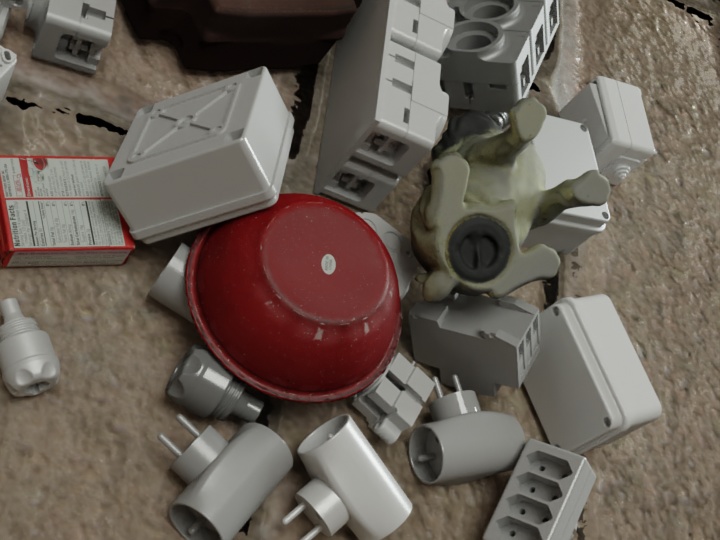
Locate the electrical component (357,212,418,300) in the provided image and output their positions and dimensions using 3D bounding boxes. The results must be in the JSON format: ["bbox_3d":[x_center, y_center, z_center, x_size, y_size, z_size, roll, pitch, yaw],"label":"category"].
[{"bbox_3d":[0.000,0.000,0.819,0.080,0.051,0.080,15,56,-23],"label":"electrical component"}]

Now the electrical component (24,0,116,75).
[{"bbox_3d":[-0.217,-0.201,0.809,0.056,0.050,0.089,15,56,-24],"label":"electrical component"}]

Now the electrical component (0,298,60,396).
[{"bbox_3d":[-0.212,0.046,0.674,0.035,0.035,0.061,-11,66,-35],"label":"electrical component"}]

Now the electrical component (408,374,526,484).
[{"bbox_3d":[0.074,0.115,0.799,0.077,0.044,0.079,-2,64,-33],"label":"electrical component"}]

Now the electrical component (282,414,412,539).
[{"bbox_3d":[-0.017,0.151,0.720,0.079,0.043,0.077,-38,100,-22],"label":"electrical component"}]

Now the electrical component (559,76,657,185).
[{"bbox_3d":[0.236,-0.129,1.035,0.061,0.062,0.096,10,58,-26],"label":"electrical component"}]

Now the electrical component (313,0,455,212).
[{"bbox_3d":[0.022,-0.152,0.890,0.060,0.105,0.186,21,54,-20],"label":"electrical component"}]

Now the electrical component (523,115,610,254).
[{"bbox_3d":[0.170,-0.079,0.967,0.078,0.057,0.113,9,58,-27],"label":"electrical component"}]

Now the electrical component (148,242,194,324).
[{"bbox_3d":[-0.102,0.021,0.750,0.081,0.043,0.043,34,50,-10],"label":"electrical component"}]

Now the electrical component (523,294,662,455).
[{"bbox_3d":[0.176,0.084,0.859,0.057,0.078,0.113,-7,66,-37],"label":"electrical component"}]

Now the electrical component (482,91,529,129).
[{"bbox_3d":[0.129,-0.151,0.997,0.040,0.040,0.078,36,50,-8],"label":"electrical component"}]

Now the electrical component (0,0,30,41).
[{"bbox_3d":[-0.277,-0.189,0.759,0.078,0.058,0.057,7,61,-4],"label":"electrical component"}]

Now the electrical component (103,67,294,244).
[{"bbox_3d":[-0.109,-0.081,0.746,0.108,0.109,0.056,-83,153,-53],"label":"electrical component"}]

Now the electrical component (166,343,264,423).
[{"bbox_3d":[-0.095,0.080,0.719,0.062,0.043,0.043,32,51,-13],"label":"electrical component"}]

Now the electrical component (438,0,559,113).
[{"bbox_3d":[0.121,-0.216,0.990,0.089,0.061,0.150,9,47,22],"label":"electrical component"}]

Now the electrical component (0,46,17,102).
[{"bbox_3d":[-0.291,-0.134,0.717,0.096,0.061,0.061,34,50,-9],"label":"electrical component"}]

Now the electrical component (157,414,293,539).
[{"bbox_3d":[-0.095,0.126,0.690,0.079,0.043,0.077,44,49,-1],"label":"electrical component"}]

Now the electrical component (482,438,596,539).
[{"bbox_3d":[0.137,0.180,0.790,0.083,0.047,0.075,-61,144,-19],"label":"electrical component"}]

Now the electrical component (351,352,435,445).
[{"bbox_3d":[0.016,0.085,0.783,0.055,0.048,0.066,44,49,-11],"label":"electrical component"}]
